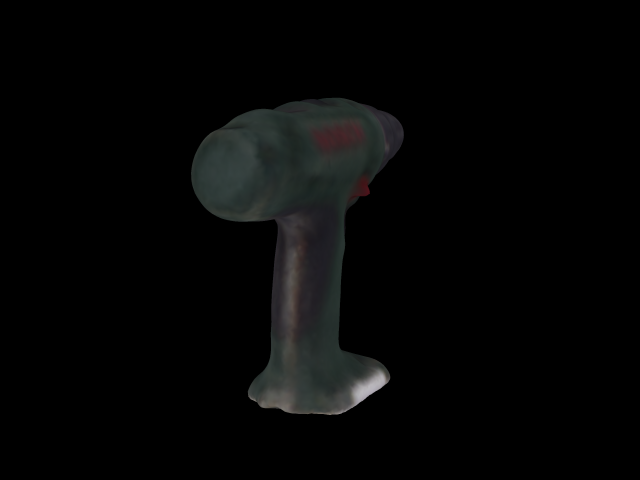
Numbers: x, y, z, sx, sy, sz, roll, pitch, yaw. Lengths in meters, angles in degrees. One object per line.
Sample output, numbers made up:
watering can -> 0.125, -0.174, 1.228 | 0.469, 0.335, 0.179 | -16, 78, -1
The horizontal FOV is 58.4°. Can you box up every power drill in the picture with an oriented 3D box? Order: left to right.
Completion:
power drill -> 0.004, 0.001, 0.400 | 0.075, 0.208, 0.230 | 1, 3, 28
